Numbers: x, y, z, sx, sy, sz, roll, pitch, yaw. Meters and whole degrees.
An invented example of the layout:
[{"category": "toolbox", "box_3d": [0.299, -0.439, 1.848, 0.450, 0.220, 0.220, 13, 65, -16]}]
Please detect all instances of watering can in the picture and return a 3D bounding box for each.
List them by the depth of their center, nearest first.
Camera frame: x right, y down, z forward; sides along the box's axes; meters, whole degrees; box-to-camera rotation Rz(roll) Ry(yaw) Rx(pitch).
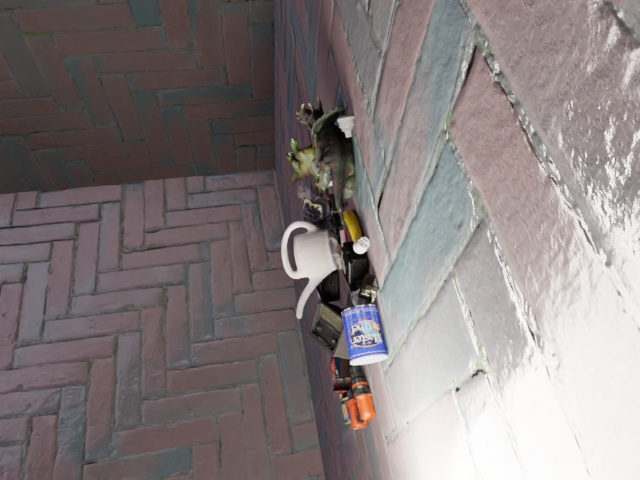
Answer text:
[{"category": "watering can", "box_3d": [-0.020, 0.090, 1.838, 0.103, 0.224, 0.351, 42, -144, -74]}]

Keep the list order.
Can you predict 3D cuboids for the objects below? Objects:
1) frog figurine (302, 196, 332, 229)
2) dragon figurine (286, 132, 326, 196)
[{"category": "frog figurine", "box_3d": [0.006, -0.101, 2.005, 0.159, 0.122, 0.138, 2, -111, -62]}, {"category": "dragon figurine", "box_3d": [-0.043, -0.272, 2.062, 0.401, 0.122, 0.247, 108, 146, -55]}]
